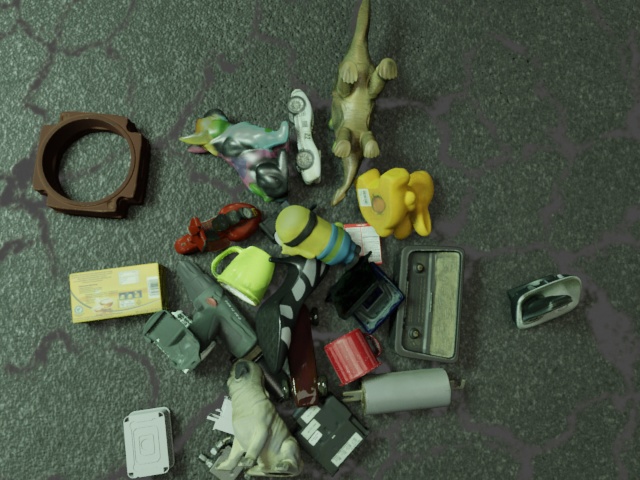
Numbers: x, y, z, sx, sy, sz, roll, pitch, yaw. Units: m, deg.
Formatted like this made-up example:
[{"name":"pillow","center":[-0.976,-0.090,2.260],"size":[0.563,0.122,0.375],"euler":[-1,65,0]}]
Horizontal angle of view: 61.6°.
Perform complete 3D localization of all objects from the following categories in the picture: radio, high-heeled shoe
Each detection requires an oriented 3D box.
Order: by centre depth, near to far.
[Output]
[{"name":"high-heeled shoe","center":[-0.041,0.133,1.036],"size":[0.145,0.086,0.248],"euler":[13,68,-36]},{"name":"radio","center":[0.212,0.124,1.078],"size":[0.131,0.073,0.229],"euler":[6,80,-3]}]

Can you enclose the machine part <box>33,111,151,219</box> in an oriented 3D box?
[{"name":"machine part","center":[-0.451,-0.148,1.072],"size":[0.202,0.087,0.201],"euler":[5,81,-2]}]

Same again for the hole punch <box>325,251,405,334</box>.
[{"name":"hole punch","center":[0.090,0.107,1.052],"size":[0.092,0.116,0.142],"euler":[31,106,-27]}]

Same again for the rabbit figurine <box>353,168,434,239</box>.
[{"name":"rabbit figurine","center":[0.175,-0.082,1.084],"size":[0.173,0.122,0.162],"euler":[-26,100,-40]}]

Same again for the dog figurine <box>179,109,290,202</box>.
[{"name":"dog figurine","center":[-0.168,-0.170,1.086],"size":[0.219,0.108,0.191],"euler":[1,84,1]}]

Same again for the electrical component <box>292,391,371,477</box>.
[{"name":"electrical component","center":[0.013,0.362,1.037],"size":[0.115,0.058,0.134],"euler":[-44,86,-11]}]

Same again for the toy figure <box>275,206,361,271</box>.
[{"name":"toy figure","center":[-0.002,-0.006,1.027],"size":[0.180,0.082,0.089],"euler":[24,122,-18]}]

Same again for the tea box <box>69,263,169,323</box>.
[{"name":"tea box","center":[-0.388,0.104,1.045],"size":[0.170,0.068,0.098],"euler":[-6,81,-4]}]

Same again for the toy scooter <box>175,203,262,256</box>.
[{"name":"toy scooter","center":[-0.200,-0.024,1.044],"size":[0.184,0.135,0.075],"euler":[-25,82,-8]}]

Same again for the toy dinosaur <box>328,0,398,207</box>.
[{"name":"toy dinosaur","center":[0.070,-0.296,1.067],"size":[0.105,0.198,0.471],"euler":[11,91,-11]}]

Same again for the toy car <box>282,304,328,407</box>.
[{"name":"toy car","center":[-0.038,0.221,1.043],"size":[0.089,0.053,0.202],"euler":[-5,68,-11]}]

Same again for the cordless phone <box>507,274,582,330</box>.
[{"name":"cordless phone","center":[0.459,0.111,1.041],"size":[0.147,0.184,0.088],"euler":[-19,79,-6]}]

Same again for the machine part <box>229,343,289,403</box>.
[{"name":"machine part","center":[-0.107,0.259,1.056],"size":[0.139,0.039,0.084],"euler":[43,73,5]}]

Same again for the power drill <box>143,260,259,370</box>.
[{"name":"power drill","center":[-0.230,0.141,0.987],"size":[0.232,0.207,0.086],"euler":[45,105,6]}]

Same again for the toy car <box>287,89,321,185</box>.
[{"name":"toy car","center":[-0.031,-0.213,1.115],"size":[0.056,0.073,0.201],"euler":[-8,82,-2]}]

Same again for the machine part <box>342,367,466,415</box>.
[{"name":"machine part","center":[0.164,0.294,1.048],"size":[0.243,0.079,0.079],"euler":[-5,82,-6]}]

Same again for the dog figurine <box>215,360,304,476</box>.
[{"name":"dog figurine","center":[-0.098,0.326,0.988],"size":[0.121,0.172,0.190],"euler":[-20,51,33]}]

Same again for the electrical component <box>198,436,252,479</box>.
[{"name":"electrical component","center":[-0.172,0.420,1.021],"size":[0.102,0.045,0.078],"euler":[42,80,4]}]

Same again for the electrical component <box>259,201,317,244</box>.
[{"name":"electrical component","center":[-0.064,-0.048,1.087],"size":[0.119,0.075,0.048],"euler":[-43,87,-5]}]
